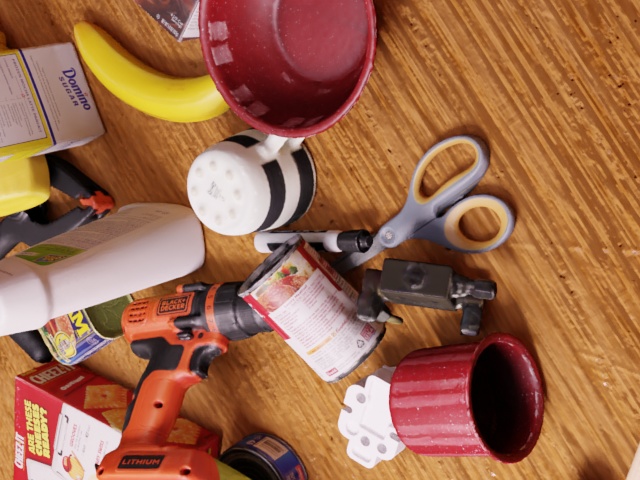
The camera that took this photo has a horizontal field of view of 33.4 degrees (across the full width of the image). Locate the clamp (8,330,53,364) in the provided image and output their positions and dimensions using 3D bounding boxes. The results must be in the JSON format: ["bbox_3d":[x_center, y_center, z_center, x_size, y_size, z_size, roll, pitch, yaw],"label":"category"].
[{"bbox_3d":[-0.354,0.076,1.123,0.120,0.039,0.171,-34,78,25],"label":"clamp"}]

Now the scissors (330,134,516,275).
[{"bbox_3d":[0.072,0.005,0.818,0.096,0.016,0.202,48,125,14],"label":"scissors"}]

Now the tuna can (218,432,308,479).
[{"bbox_3d":[-0.053,0.219,0.960,0.086,0.033,0.086,11,110,32],"label":"tuna can"}]

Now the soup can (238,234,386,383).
[{"bbox_3d":[-0.005,0.054,0.838,0.102,0.068,0.069,46,127,-9],"label":"soup can"}]

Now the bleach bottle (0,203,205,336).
[{"bbox_3d":[-0.209,0.027,0.874,0.103,0.250,0.068,1,104,35],"label":"bleach bottle"}]

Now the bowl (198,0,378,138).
[{"bbox_3d":[-0.014,-0.161,0.803,0.162,0.055,0.162,11,110,32],"label":"bowl"}]

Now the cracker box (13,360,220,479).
[{"bbox_3d":[-0.204,0.230,1.047,0.214,0.071,0.164,20,114,30],"label":"cracker box"}]

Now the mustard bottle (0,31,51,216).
[{"bbox_3d":[-0.309,-0.121,1.003,0.096,0.058,0.191,-14,78,24],"label":"mustard bottle"}]

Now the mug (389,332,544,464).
[{"bbox_3d":[0.112,0.125,0.789,0.082,0.093,0.117,-12,135,44],"label":"mug"}]

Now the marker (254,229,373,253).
[{"bbox_3d":[-0.006,0.001,0.858,0.121,0.020,0.020,0,104,44],"label":"marker"}]

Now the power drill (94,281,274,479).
[{"bbox_3d":[-0.102,0.121,0.890,0.185,0.187,0.057,-10,142,31],"label":"power drill"}]

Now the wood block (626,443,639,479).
[{"bbox_3d":[0.256,0.146,0.686,0.091,0.090,0.206,25,117,28],"label":"wood block"}]

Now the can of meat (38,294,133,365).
[{"bbox_3d":[-0.232,0.061,1.025,0.084,0.057,0.102,-33,84,40],"label":"can of meat"}]

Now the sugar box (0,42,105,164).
[{"bbox_3d":[-0.275,-0.115,0.925,0.048,0.175,0.093,-18,92,35],"label":"sugar box"}]

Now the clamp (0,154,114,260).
[{"bbox_3d":[-0.291,-0.025,1.043,0.210,0.036,0.164,7,97,29],"label":"clamp"}]

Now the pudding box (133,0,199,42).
[{"bbox_3d":[-0.122,-0.231,0.868,0.113,0.039,0.090,43,123,17],"label":"pudding box"}]

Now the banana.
[{"bbox_3d":[-0.138,-0.140,0.912,0.198,0.037,0.069,16,94,29],"label":"banana"}]
